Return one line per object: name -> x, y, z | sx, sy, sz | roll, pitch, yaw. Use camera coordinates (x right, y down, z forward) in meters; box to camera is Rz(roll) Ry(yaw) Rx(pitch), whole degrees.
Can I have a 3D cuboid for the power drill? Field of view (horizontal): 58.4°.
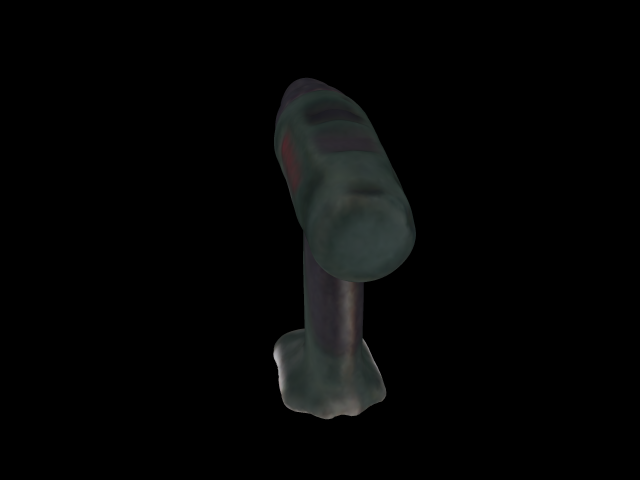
power drill -> 0.004, 0.001, 0.400 | 0.076, 0.208, 0.229 | -4, 20, -10
